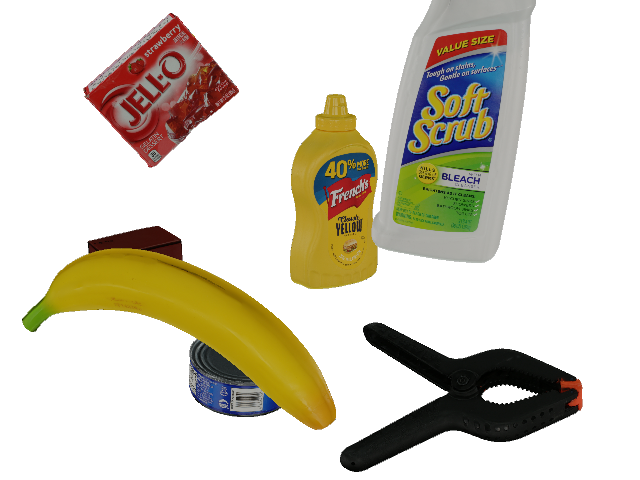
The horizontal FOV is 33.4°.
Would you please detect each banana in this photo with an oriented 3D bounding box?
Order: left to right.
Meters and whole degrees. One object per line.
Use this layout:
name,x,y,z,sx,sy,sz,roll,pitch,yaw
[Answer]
banana,-0.077,0.048,0.625,0.198,0.070,0.037,18,24,10

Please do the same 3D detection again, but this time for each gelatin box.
gelatin box,-0.117,-0.110,0.785,0.089,0.073,0.030,-41,25,0

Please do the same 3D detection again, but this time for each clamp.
clamp,0.120,0.142,0.935,0.210,0.036,0.164,3,44,19

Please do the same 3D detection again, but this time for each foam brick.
foam brick,-0.179,0.023,1.033,0.078,0.051,0.053,-14,24,-29

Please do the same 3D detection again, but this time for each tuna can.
tuna can,-0.062,0.104,0.852,0.086,0.034,0.086,4,25,-2

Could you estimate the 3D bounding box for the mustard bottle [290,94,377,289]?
mustard bottle,0.015,-0.052,1.080,0.096,0.192,0.058,-10,18,-34

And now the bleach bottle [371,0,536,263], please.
bleach bottle,0.097,-0.111,0.775,0.103,0.251,0.068,9,26,13
